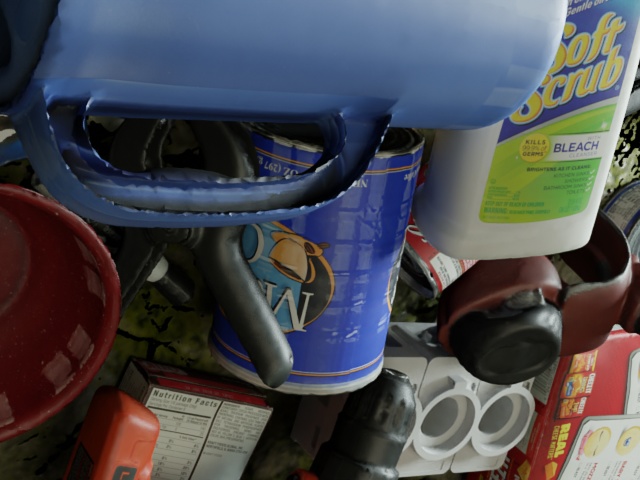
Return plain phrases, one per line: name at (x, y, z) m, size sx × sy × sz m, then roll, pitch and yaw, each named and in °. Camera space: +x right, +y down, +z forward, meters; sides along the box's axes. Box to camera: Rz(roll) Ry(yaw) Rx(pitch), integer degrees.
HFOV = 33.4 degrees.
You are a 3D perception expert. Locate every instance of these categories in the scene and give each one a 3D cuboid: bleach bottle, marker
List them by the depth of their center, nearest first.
bleach bottle at (0.115, -0.112, 0.538) m, size 0.102 × 0.068 × 0.251 m, roll -4°, pitch 124°, yaw -16°
marker at (-0.109, -0.001, 0.583) m, size 0.020 × 0.020 × 0.121 m, roll -47°, pitch 129°, yaw -4°

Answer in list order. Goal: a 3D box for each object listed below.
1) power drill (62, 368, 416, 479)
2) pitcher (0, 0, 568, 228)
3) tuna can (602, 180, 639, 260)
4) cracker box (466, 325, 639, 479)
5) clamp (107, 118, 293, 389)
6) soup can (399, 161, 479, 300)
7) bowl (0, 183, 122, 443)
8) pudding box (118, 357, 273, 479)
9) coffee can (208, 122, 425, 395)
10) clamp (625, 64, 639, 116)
power drill at (-0.045, 0.141, 0.599) m, size 0.187 × 0.057 × 0.184 m, roll 21°, pitch 89°, yaw -25°
pitcher at (-0.017, -0.097, 0.435) m, size 0.242 × 0.145 × 0.149 m, roll 2°, pitch 121°, yaw -34°
tuna can at (0.243, 0.000, 0.794) m, size 0.086 × 0.034 × 0.086 m, roll -14°, pitch 120°, yaw -26°
cracker box at (0.227, 0.123, 0.822) m, size 0.213 × 0.072 × 0.164 m, roll -4°, pitch 116°, yaw -32°
clamp at (-0.080, -0.005, 0.545) m, size 0.120 × 0.039 × 0.171 m, roll -4°, pitch 99°, yaw 9°
soup can at (0.085, -0.021, 0.663) m, size 0.102 × 0.069 × 0.068 m, roll -40°, pitch 128°, yaw -10°
bowl at (-0.181, 0.028, 0.517) m, size 0.162 × 0.055 × 0.162 m, roll -13°, pitch 128°, yaw -18°
pudding box at (-0.092, 0.133, 0.648) m, size 0.089 × 0.039 × 0.113 m, roll 19°, pitch 100°, yaw -34°
coffee can at (-0.004, 0.001, 0.595) m, size 0.102 × 0.103 × 0.140 m, roll -4°, pitch 115°, yaw -31°
clamp at (0.241, -0.120, 0.731) m, size 0.209 × 0.036 × 0.165 m, roll 16°, pitch 104°, yaw -37°
